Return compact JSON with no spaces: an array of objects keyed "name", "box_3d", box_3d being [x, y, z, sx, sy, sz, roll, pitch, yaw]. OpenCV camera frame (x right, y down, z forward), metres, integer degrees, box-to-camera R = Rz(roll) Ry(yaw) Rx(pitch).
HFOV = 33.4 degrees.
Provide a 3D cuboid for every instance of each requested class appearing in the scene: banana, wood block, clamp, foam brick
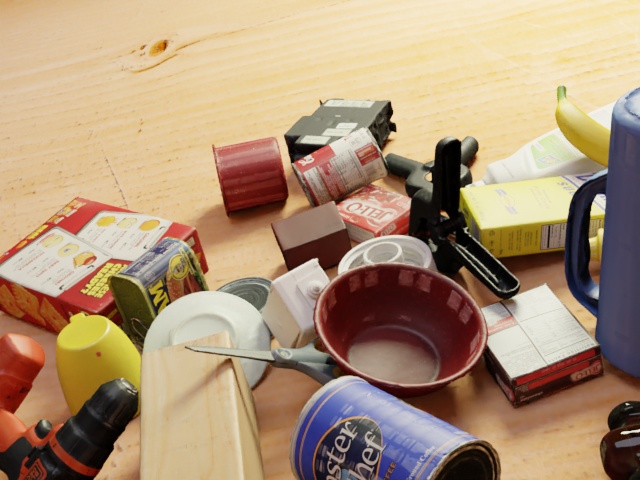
[{"name":"banana","box_3d":[0.331,-0.103,1.150,0.198,0.037,0.069,31,74,15]},{"name":"wood block","box_3d":[-0.103,0.185,0.934,0.090,0.091,0.206,-16,33,1]},{"name":"clamp","box_3d":[0.129,-0.023,1.095,0.036,0.164,0.210,-21,6,-13]},{"name":"foam brick","box_3d":[-0.008,0.001,1.200,0.078,0.051,0.053,-19,44,-4]},{"name":"clamp","box_3d":[0.148,-0.082,1.272,0.120,0.039,0.171,-21,27,0]}]

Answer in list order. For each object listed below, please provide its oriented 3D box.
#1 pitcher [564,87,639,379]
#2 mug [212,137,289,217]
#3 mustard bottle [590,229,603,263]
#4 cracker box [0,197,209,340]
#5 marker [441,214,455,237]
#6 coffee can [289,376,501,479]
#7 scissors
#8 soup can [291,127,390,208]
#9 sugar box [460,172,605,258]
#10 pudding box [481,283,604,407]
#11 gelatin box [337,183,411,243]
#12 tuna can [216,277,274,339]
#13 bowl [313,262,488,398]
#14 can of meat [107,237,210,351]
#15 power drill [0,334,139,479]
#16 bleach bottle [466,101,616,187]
[{"name":"pitcher","box_3d":[0.295,-0.010,0.917,0.149,0.243,0.145,-6,30,4]},{"name":"mug","box_3d":[-0.086,-0.082,1.345,0.081,0.093,0.117,-12,-4,-3]},{"name":"mustard bottle","box_3d":[0.351,0.004,1.044,0.192,0.058,0.096,-4,33,18]},{"name":"cracker box","box_3d":[-0.262,0.037,1.245,0.214,0.072,0.164,14,44,37]},{"name":"marker","box_3d":[0.159,-0.008,1.179,0.020,0.020,0.121,-33,36,-25]},{"name":"coffee can","box_3d":[0.059,0.182,0.858,0.102,0.103,0.141,-37,38,-29]},{"name":"scissors","box_3d":[-0.020,0.120,0.976,0.201,0.016,0.096,0,35,-43]},{"name":"soup can","box_3d":[0.025,-0.085,1.294,0.102,0.068,0.068,-27,33,-2]},{"name":"sugar box","box_3d":[0.244,-0.028,1.127,0.176,0.048,0.093,-9,32,-3]},{"name":"pudding box","box_3d":[0.197,0.096,0.991,0.090,0.039,0.113,-19,34,-6]},{"name":"gelatin box","box_3d":[0.063,-0.028,1.240,0.073,0.030,0.089,-35,37,-26]},{"name":"tuna can","box_3d":[-0.080,0.077,1.140,0.086,0.034,0.086,-11,33,7]},{"name":"bowl","box_3d":[0.072,0.093,0.992,0.162,0.055,0.162,3,41,-3]},{"name":"can of meat","box_3d":[-0.168,0.059,1.143,0.058,0.102,0.083,9,38,40]},{"name":"power drill","box_3d":[-0.258,0.166,0.979,0.184,0.057,0.188,-51,44,2]},{"name":"bleach bottle","box_3d":[0.284,-0.095,1.219,0.250,0.068,0.102,-20,32,-3]}]
